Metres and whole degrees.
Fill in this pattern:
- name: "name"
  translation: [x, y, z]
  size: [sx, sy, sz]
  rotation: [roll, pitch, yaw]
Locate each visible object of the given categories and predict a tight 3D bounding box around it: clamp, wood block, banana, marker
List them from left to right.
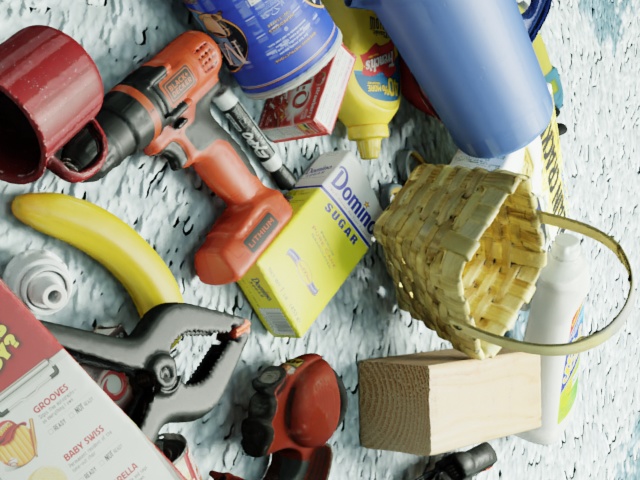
- name: "banana"
  translation: [-0.159, 0.023, 0.840]
  size: [0.197, 0.037, 0.069]
  rotation: [56, 50, -29]
- name: "clamp"
  translation: [-0.134, 0.097, 0.805]
  size: [0.209, 0.036, 0.164]
  rotation: [-37, 107, -45]
- name: "marker"
  translation: [-0.058, -0.090, 0.973]
  size: [0.121, 0.020, 0.020]
  rotation: [53, 52, -32]
- name: "wood block"
  translation: [0.140, 0.165, 1.124]
  size: [0.205, 0.091, 0.090]
  rotation: [0, 88, -48]
- name: "clamp"
  translation: [0.144, 0.240, 1.115]
  size: [0.171, 0.120, 0.039]
  rotation: [-13, 72, -52]

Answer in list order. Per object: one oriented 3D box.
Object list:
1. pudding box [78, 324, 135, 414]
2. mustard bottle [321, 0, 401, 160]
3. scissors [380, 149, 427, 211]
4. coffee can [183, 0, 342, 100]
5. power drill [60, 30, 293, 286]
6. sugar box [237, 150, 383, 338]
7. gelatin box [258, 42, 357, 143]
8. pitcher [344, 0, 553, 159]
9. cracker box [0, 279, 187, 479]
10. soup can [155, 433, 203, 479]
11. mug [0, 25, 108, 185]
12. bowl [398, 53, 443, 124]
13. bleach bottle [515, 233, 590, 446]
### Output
- name: "pudding box"
  translation: [-0.174, 0.133, 0.814]
  size: [0.113, 0.039, 0.090]
  rotation: [-49, 121, -39]
- name: "mustard bottle"
  translation: [0.042, -0.176, 1.059]
  size: [0.096, 0.058, 0.191]
  rotation: [-6, 92, -53]
- name: "scissors"
  translation: [0.117, -0.001, 1.164]
  size: [0.096, 0.016, 0.202]
  rotation: [-39, 115, -41]
- name: "coffee can"
  translation: [-0.058, -0.207, 0.917]
  size: [0.140, 0.103, 0.102]
  rotation: [55, 51, -29]
- name: "power drill"
  translation: [-0.111, -0.055, 0.883]
  size: [0.184, 0.057, 0.187]
  rotation: [-51, 124, -36]
- name: "sugar box"
  translation: [-0.006, 0.001, 1.004]
  size: [0.176, 0.048, 0.093]
  rotation: [-50, 124, -35]
- name: "gelatin box"
  translation: [-0.013, -0.137, 0.985]
  size: [0.030, 0.073, 0.089]
  rotation: [36, 62, -40]
- name: "pitcher"
  translation: [0.146, -0.203, 1.032]
  size: [0.242, 0.149, 0.145]
  rotation: [55, 46, -36]
- name: "cracker box"
  translation: [-0.202, 0.152, 0.672]
  size: [0.213, 0.072, 0.164]
  rotation: [50, 60, -16]
- name: "soup can"
  translation: [-0.120, 0.214, 0.848]
  size: [0.068, 0.069, 0.102]
  rotation: [-37, 115, -43]
- name: "mug"
  translation: [-0.199, -0.092, 0.758]
  size: [0.117, 0.093, 0.081]
  rotation: [43, 48, -8]
- name: "bowl"
  translation: [0.121, -0.199, 1.151]
  size: [0.161, 0.055, 0.162]
  rotation: [4, 85, -48]
- name: "bleach bottle"
  translation: [0.265, 0.109, 1.216]
  size: [0.102, 0.068, 0.251]
  rotation: [-42, 141, -45]
